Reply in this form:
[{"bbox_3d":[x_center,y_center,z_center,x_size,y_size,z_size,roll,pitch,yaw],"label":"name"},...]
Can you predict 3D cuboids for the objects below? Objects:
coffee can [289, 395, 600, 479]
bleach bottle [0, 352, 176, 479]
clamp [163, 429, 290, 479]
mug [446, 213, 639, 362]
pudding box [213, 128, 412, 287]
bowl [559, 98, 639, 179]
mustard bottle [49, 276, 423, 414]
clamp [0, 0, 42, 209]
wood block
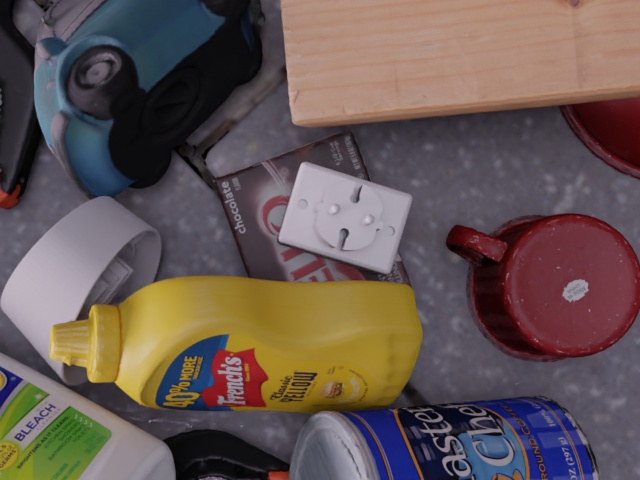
[{"bbox_3d":[0.066,0.141,0.586,0.140,0.103,0.103,0,86,-25],"label":"coffee can"},{"bbox_3d":[-0.208,0.104,0.593,0.251,0.068,0.102,23,51,19],"label":"bleach bottle"},{"bbox_3d":[-0.100,0.142,0.628,0.171,0.039,0.120,-8,58,-15],"label":"clamp"},{"bbox_3d":[0.129,0.022,0.631,0.117,0.081,0.093,30,86,0],"label":"mug"},{"bbox_3d":[-0.004,0.001,0.649,0.090,0.039,0.113,-21,87,-4],"label":"pudding box"},{"bbox_3d":[0.227,-0.117,0.658,0.162,0.055,0.162,0,86,-2],"label":"bowl"},{"bbox_3d":[-0.048,0.058,0.577,0.191,0.096,0.058,4,53,-18],"label":"mustard bottle"},{"bbox_3d":[-0.232,-0.118,0.652,0.164,0.036,0.210,-12,84,1],"label":"clamp"},{"bbox_3d":[0.089,-0.117,0.600,0.206,0.090,0.091,-4,94,12],"label":"wood block"}]
